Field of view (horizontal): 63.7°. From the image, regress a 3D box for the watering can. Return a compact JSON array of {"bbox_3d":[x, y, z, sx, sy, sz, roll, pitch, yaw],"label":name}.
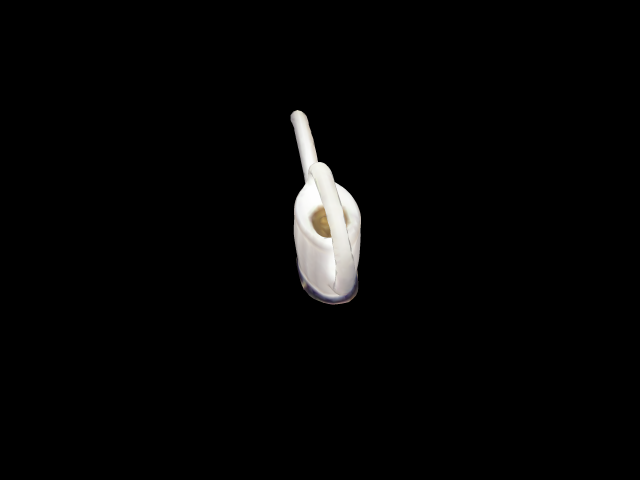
[{"bbox_3d":[0.003,-0.043,0.850,0.104,0.356,0.219,-9,-42,-8],"label":"watering can"}]
